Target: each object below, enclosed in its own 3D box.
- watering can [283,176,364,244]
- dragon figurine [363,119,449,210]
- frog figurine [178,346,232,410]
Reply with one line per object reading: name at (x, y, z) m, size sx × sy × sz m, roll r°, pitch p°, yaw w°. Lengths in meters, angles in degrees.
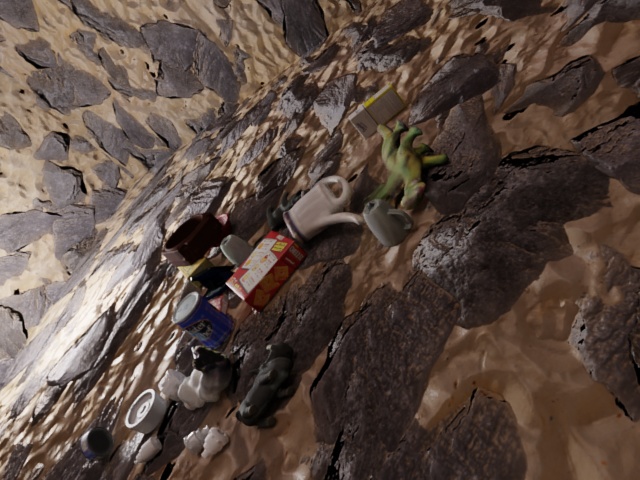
watering can at (0.004, -0.073, 1.455) m, size 0.223 × 0.102 × 0.354 m, roll -40°, pitch 27°, yaw 9°
dragon figurine at (0.189, -0.187, 1.382) m, size 0.242 × 0.121 × 0.415 m, roll -52°, pitch 26°, yaw 3°
frog figurine at (-0.287, 0.361, 1.287) m, size 0.139 × 0.123 × 0.157 m, roll 34°, pitch 116°, yaw 54°
